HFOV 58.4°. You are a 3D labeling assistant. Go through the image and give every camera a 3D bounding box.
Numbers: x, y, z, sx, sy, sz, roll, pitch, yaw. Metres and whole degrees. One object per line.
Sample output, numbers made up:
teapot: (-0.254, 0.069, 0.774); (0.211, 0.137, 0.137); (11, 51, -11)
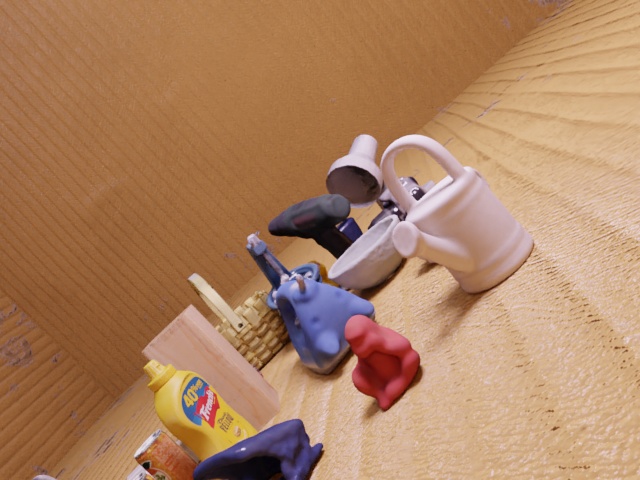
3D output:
camera: (0.155, -0.056, 1.168); (0.137, 0.101, 0.143); (-43, 6, -1)

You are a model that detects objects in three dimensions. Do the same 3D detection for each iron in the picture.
iron: (-0.021, 0.119, 0.899); (0.119, 0.141, 0.258); (-45, 7, -22)

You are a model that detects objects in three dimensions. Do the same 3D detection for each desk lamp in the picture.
desk lamp: (0.131, -0.129, 1.292); (0.117, 0.213, 0.203); (-37, 9, 41)

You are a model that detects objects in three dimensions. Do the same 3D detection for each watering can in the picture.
watering can: (0.145, -0.036, 0.662); (0.100, 0.194, 0.173); (-39, 7, 28)

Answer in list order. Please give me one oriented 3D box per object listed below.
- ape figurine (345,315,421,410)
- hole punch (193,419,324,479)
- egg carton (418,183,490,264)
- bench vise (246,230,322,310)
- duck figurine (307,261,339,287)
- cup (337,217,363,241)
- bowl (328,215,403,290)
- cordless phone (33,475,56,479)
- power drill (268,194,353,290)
ape figurine: (0.060, 0.120, 0.611); (0.077, 0.092, 0.076); (-38, 8, 36)
hole punch: (-0.068, 0.238, 0.620); (0.108, 0.091, 0.101); (-38, 8, 37)
egg carton: (0.199, -0.033, 0.881); (0.150, 0.069, 0.107); (-47, 8, -33)
bench vise: (-0.081, 0.087, 1.123); (0.122, 0.220, 0.207); (-47, 8, -35)
duck figurine: (0.000, 0.083, 1.265); (0.077, 0.086, 0.104); (-45, 7, -16)
cup: (0.062, 0.014, 1.301); (0.092, 0.095, 0.117); (-47, 8, -32)
bowl: (0.097, 0.036, 1.030); (0.167, 0.075, 0.167); (-42, 6, 6)
cordless phone: (-0.323, 0.385, 0.781); (0.147, 0.185, 0.094); (-37, 9, 41)
power drill: (0.011, 0.004, 1.165); (0.076, 0.208, 0.229); (-48, 8, -38)
